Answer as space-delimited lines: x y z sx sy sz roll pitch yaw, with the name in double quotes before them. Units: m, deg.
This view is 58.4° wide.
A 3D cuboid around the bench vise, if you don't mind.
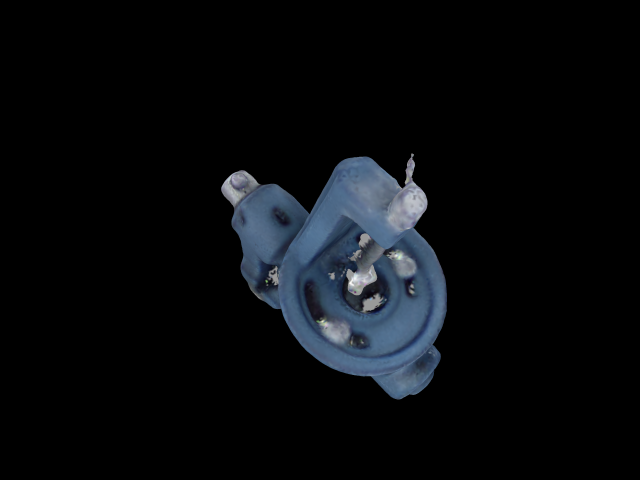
"bench vise" -0.002 0.010 0.394 0.207 0.220 0.121 23 61 14
